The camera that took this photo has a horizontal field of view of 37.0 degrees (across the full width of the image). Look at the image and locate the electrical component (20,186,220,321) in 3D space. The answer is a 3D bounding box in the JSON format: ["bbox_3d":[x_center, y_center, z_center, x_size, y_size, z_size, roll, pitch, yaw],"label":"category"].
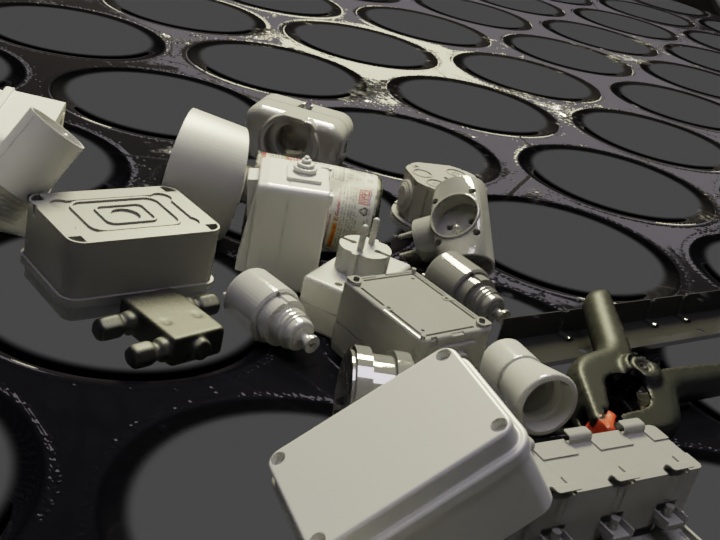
[{"bbox_3d":[-0.160,-0.013,0.721,0.113,0.057,0.078,-8,32,-39],"label":"electrical component"}]

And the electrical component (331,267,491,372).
[{"bbox_3d":[0.034,0.049,0.685,0.062,0.061,0.096,-7,32,-39],"label":"electrical component"}]

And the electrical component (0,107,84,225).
[{"bbox_3d":[-0.227,-0.064,0.716,0.043,0.081,0.043,40,2,-2],"label":"electrical component"}]

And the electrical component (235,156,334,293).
[{"bbox_3d":[-0.055,-0.039,0.786,0.061,0.096,0.061,8,25,-6],"label":"electrical component"}]

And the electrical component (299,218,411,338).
[{"bbox_3d":[0.000,0.000,0.755,0.047,0.075,0.083,22,25,18],"label":"electrical component"}]

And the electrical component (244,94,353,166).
[{"bbox_3d":[-0.061,-0.127,1.025,0.095,0.053,0.059,17,24,7],"label":"electrical component"}]

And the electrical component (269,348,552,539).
[{"bbox_3d":[0.022,0.099,0.507,0.113,0.057,0.078,-32,35,-4],"label":"electrical component"}]

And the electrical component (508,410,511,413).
[{"bbox_3d":[0.056,0.099,0.609,0.055,0.048,0.066,2,25,-7],"label":"electrical component"}]

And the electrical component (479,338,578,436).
[{"bbox_3d":[0.106,0.072,0.698,0.044,0.044,0.065,2,22,-24],"label":"electrical component"}]

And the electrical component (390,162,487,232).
[{"bbox_3d":[0.070,-0.058,0.948,0.080,0.051,0.080,11,24,-5],"label":"electrical component"}]

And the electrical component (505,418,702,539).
[{"bbox_3d":[0.118,0.122,0.568,0.121,0.063,0.079,-3,29,-32],"label":"electrical component"}]

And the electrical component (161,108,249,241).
[{"bbox_3d":[-0.122,-0.071,0.821,0.064,0.099,0.099,13,23,-17],"label":"electrical component"}]

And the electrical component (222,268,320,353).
[{"bbox_3d":[-0.055,0.030,0.704,0.040,0.040,0.078,-11,34,-42],"label":"electrical component"}]

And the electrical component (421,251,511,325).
[{"bbox_3d":[0.082,0.017,0.804,0.040,0.040,0.078,-7,32,-38],"label":"electrical component"}]

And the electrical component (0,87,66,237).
[{"bbox_3d":[-0.259,-0.082,0.793,0.057,0.078,0.113,12,24,-11],"label":"electrical component"}]

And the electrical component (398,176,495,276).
[{"bbox_3d":[0.068,-0.029,0.875,0.079,0.044,0.077,-15,55,20],"label":"electrical component"}]
